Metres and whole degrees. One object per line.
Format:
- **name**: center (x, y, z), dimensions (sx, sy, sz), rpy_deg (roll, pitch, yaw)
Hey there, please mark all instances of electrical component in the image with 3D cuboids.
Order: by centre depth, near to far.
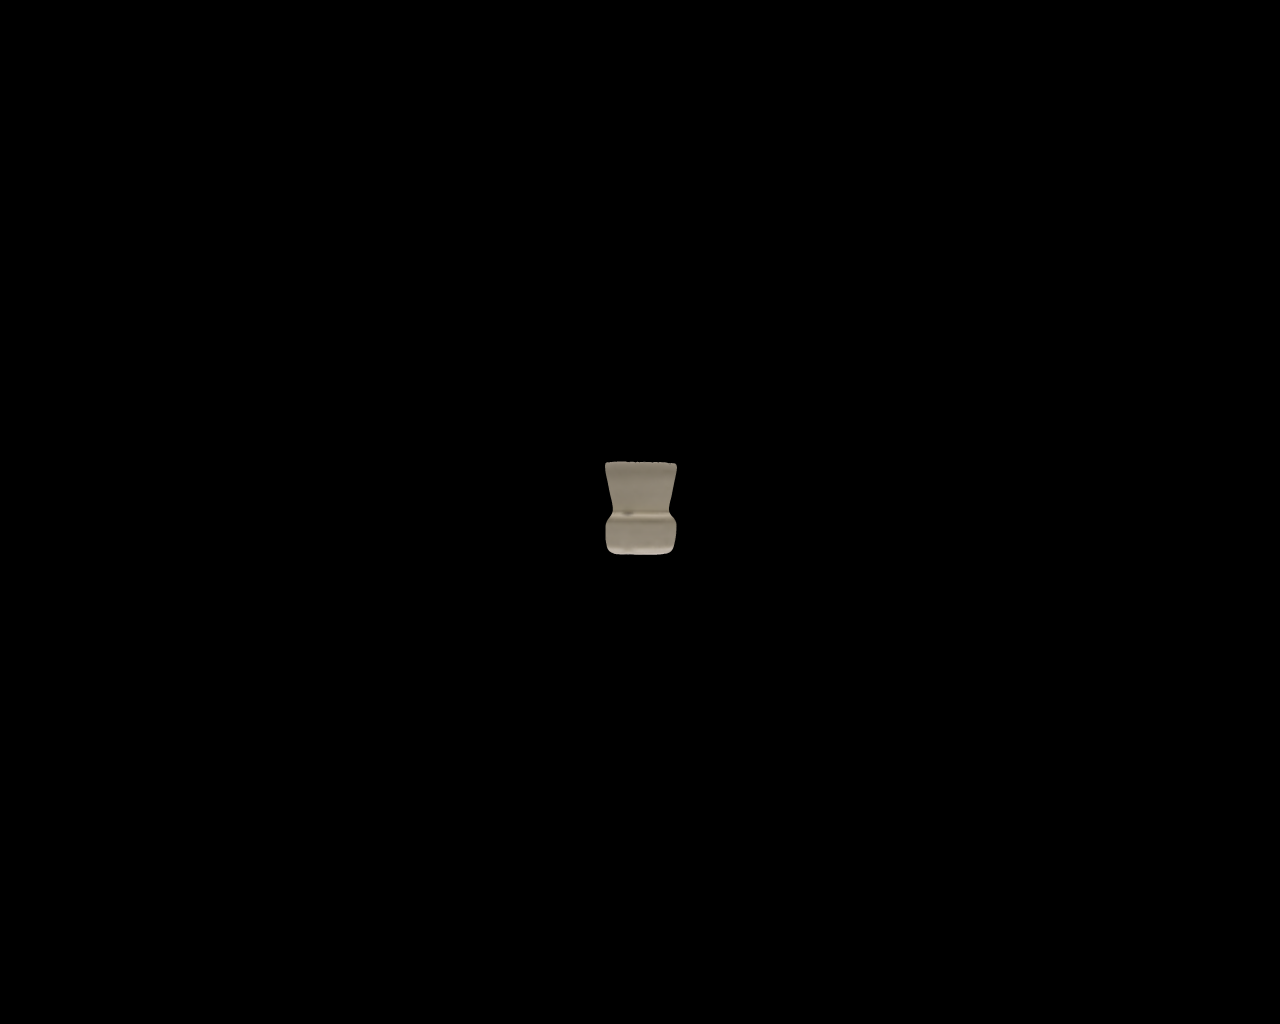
- **electrical component**: center (0.001, -0.003, 0.650), dimensions (0.045, 0.055, 0.045), rpy_deg (0, 0, 0)
